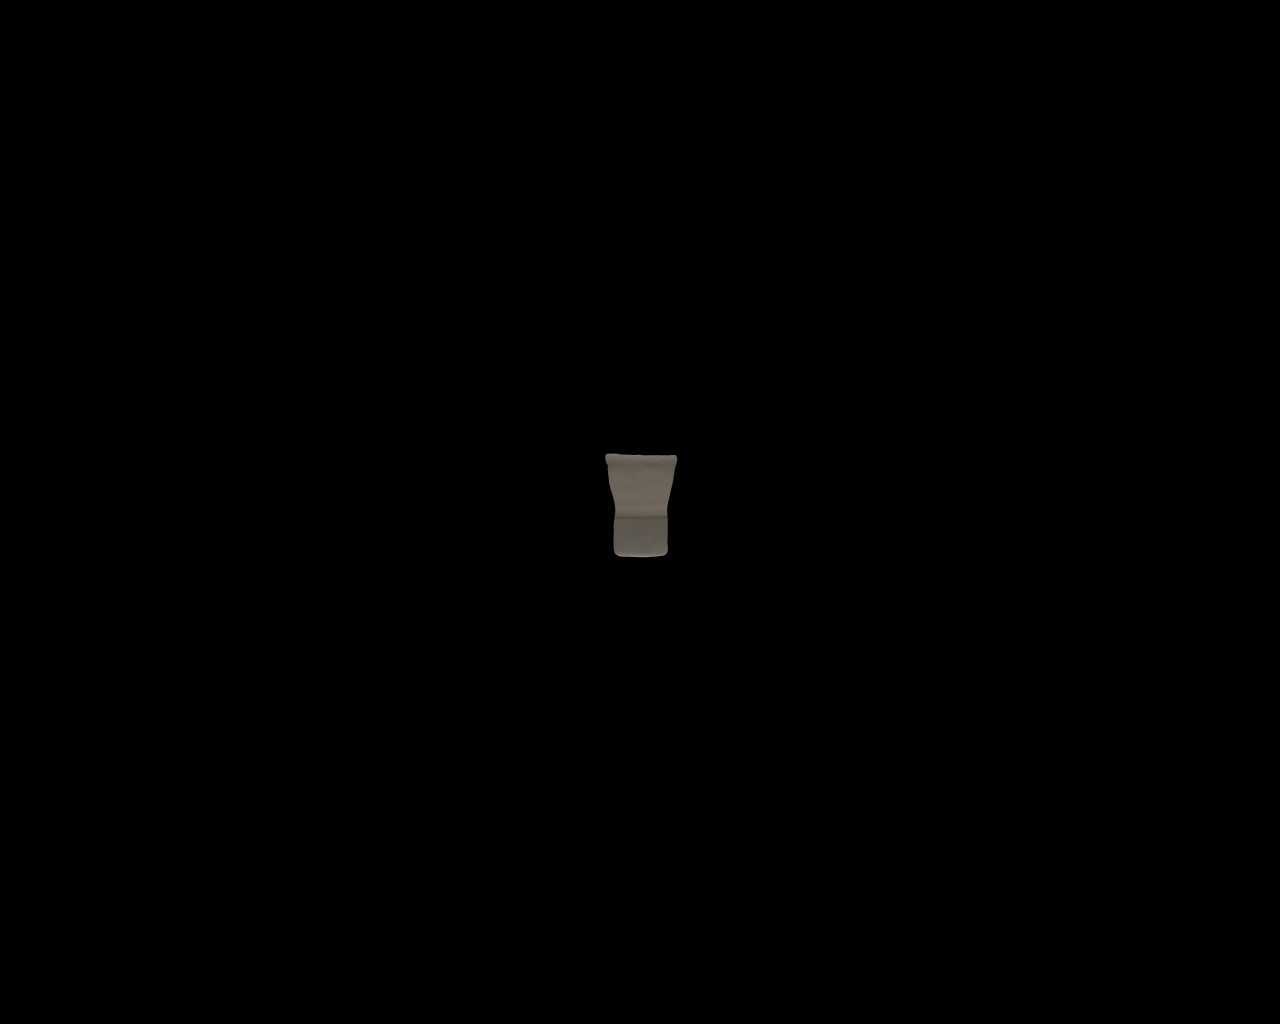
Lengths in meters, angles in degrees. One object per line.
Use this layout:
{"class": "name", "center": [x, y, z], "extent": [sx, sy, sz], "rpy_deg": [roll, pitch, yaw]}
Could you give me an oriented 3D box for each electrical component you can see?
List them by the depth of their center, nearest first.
{"class": "electrical component", "center": [0.001, -0.003, 0.650], "extent": [0.044, 0.065, 0.044], "rpy_deg": [0, 2, 0]}
